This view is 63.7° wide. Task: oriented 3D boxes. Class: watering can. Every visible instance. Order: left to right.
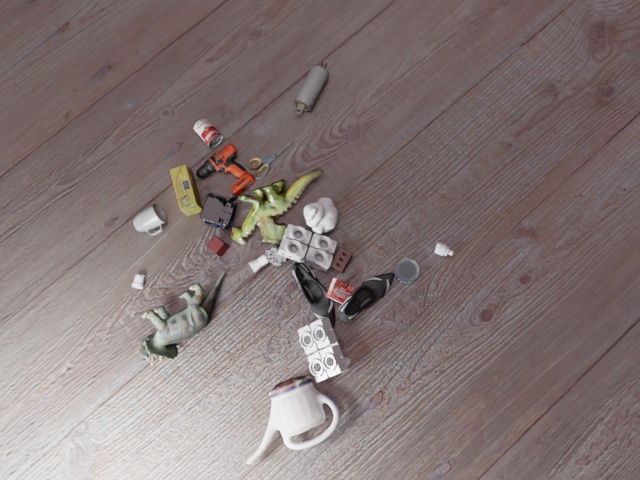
[{"bbox_3d":[-0.109,0.589,1.709,0.348,0.103,0.227,-21,74,-1],"label":"watering can"}]

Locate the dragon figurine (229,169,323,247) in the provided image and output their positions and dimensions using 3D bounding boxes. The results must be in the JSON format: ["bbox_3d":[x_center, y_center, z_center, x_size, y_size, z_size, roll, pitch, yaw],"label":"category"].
[{"bbox_3d":[-0.153,-0.097,1.912,0.410,0.122,0.242,-18,92,1],"label":"dragon figurine"}]

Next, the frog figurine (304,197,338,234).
[{"bbox_3d":[0.006,-0.093,1.851,0.123,0.158,0.138,23,80,8],"label":"frog figurine"}]
